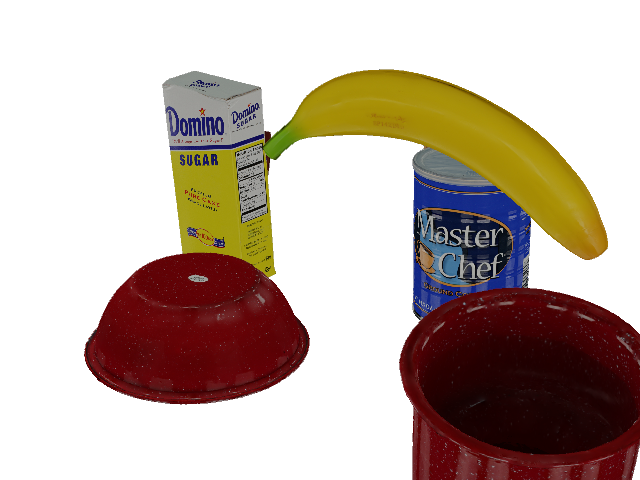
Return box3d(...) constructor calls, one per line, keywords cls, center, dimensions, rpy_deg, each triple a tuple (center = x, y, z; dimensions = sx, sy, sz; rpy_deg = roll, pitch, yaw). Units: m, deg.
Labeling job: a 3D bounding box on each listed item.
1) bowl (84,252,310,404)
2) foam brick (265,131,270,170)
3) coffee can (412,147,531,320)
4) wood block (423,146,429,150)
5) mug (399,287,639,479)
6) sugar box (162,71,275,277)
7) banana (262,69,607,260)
box3d(cls="bowl", center=(-0.088, 0.051, 0.760), dimensions=(0.162, 0.055, 0.162), rpy_deg=(0, 23, 0))
box3d(cls="foam brick", center=(-0.093, -0.086, 1.140), dimensions=(0.078, 0.051, 0.053), rpy_deg=(5, 30, -3))
box3d(cls="coffee can", center=(0.131, -0.004, 0.923), dimensions=(0.103, 0.140, 0.103), rpy_deg=(-2, 22, 0))
box3d(cls="wood block", center=(0.158, -0.024, 1.129), dimensions=(0.090, 0.206, 0.091), rpy_deg=(-7, 44, -8))
box3d(cls="mug", center=(0.088, 0.078, 0.400), dimensions=(0.117, 0.081, 0.093), rpy_deg=(4, 36, 9))
box3d(cls="sugar box", center=(-0.089, -0.053, 0.938), dimensions=(0.048, 0.176, 0.093), rpy_deg=(-27, 33, -37))
box3d(cls="banana", center=(0.070, -0.051, 0.591), dimensions=(0.198, 0.070, 0.037), rpy_deg=(18, 15, 9))
